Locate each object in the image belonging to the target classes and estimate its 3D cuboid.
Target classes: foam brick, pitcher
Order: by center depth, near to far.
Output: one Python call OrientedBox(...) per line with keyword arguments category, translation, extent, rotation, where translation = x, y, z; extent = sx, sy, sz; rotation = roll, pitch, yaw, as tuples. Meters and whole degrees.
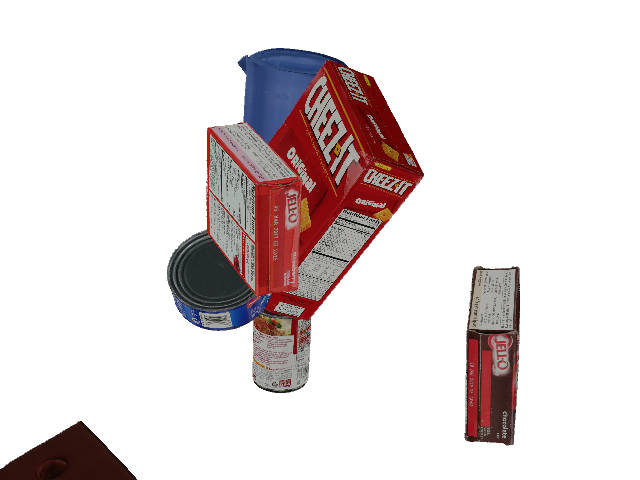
OrientedBox(category="foam brick", translation=(-0.108, 0.134, 0.495), extent=(0.052, 0.051, 0.078), rotation=(-30, 43, -29))
OrientedBox(category="pitcher", translation=(-0.034, -0.124, 1.409), extent=(0.144, 0.243, 0.149), rotation=(-2, 24, -22))

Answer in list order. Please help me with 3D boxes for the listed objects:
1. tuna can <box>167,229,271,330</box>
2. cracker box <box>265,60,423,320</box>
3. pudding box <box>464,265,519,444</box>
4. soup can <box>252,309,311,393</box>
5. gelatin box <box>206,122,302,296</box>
OrientedBox(category="tuna can", translation=(-0.083, 0.032, 0.890), extent=(0.086, 0.086, 0.034), rotation=(0, -38, 5))
OrientedBox(category="cracker box", translation=(-0.005, -0.051, 1.094), extent=(0.072, 0.214, 0.164), rotation=(15, 36, -33))
OrientedBox(category="pudding box", translation=(0.126, 0.080, 0.775), extent=(0.039, 0.090, 0.113), rotation=(2, 23, 9))
OrientedBox(category="soup can", translation=(-0.045, 0.117, 1.241), extent=(0.068, 0.102, 0.068), rotation=(2, 24, -1))
OrientedBox(category="gelatin box", translation=(-0.040, -0.020, 0.633), extent=(0.030, 0.073, 0.089), rotation=(-11, 31, -23))
